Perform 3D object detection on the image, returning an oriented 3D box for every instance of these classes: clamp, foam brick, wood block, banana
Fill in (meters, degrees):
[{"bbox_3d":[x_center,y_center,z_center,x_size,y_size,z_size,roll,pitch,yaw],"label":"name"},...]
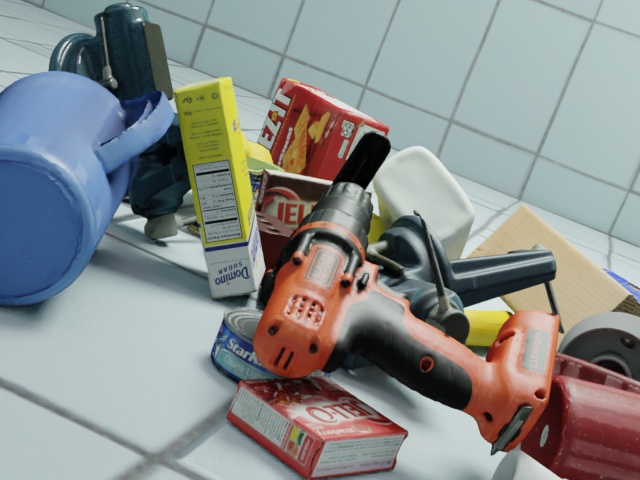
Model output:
[{"bbox_3d":[-0.006,0.001,0.883,0.036,0.164,0.210,31,-15,-5],"label":"clamp"},{"bbox_3d":[-0.060,0.006,1.009,0.052,0.051,0.078,14,13,-29],"label":"foam brick"},{"bbox_3d":[0.247,0.060,1.089,0.090,0.091,0.206,42,6,-32],"label":"wood block"},{"bbox_3d":[0.154,0.088,1.063,0.070,0.037,0.197,-2,-5,30],"label":"banana"}]

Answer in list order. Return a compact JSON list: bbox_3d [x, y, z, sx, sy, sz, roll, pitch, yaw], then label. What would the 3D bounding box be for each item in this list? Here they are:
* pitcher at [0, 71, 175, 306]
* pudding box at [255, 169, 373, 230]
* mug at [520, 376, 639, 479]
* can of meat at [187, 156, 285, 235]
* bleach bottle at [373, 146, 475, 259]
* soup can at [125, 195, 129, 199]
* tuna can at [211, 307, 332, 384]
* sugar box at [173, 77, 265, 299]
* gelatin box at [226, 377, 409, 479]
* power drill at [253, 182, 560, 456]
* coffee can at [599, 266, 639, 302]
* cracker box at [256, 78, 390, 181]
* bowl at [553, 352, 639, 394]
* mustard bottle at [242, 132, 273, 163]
[{"bbox_3d":[-0.197,-0.046,0.779,0.145,0.149,0.243,19,14,-11],"label":"pitcher"},{"bbox_3d":[-0.012,-0.018,1.082,0.113,0.090,0.039,9,11,-19],"label":"pudding box"},{"bbox_3d":[0.184,0.142,0.728,0.081,0.093,0.117,15,-19,-7],"label":"mug"},{"bbox_3d":[-0.085,-0.043,1.117,0.057,0.084,0.102,24,11,18],"label":"can of meat"},{"bbox_3d":[0.100,-0.002,1.100,0.102,0.068,0.251,52,-10,15],"label":"bleach bottle"},{"bbox_3d":[-0.207,-0.086,1.143,0.068,0.068,0.102,19,11,-8],"label":"soup can"},{"bbox_3d":[-0.032,0.080,0.743,0.086,0.034,0.086,20,11,-4],"label":"tuna can"},{"bbox_3d":[-0.083,-0.047,0.906,0.048,0.176,0.093,-11,11,4],"label":"sugar box"},{"bbox_3d":[0.000,0.112,0.650,0.073,0.030,0.089,29,14,38],"label":"gelatin box"},{"bbox_3d":[0.061,0.048,0.705,0.187,0.057,0.184,23,40,1],"label":"power drill"},{"bbox_3d":[0.326,0.100,1.137,0.102,0.103,0.140,15,13,-30],"label":"coffee can"},{"bbox_3d":[-0.016,-0.096,1.297,0.072,0.164,0.214,18,11,-27],"label":"cracker box"},{"bbox_3d":[0.217,0.138,0.846,0.162,0.055,0.162,18,7,-2],"label":"bowl"},{"bbox_3d":[-0.121,-0.089,1.181,0.096,0.058,0.191,-17,-12,11],"label":"mustard bottle"}]
